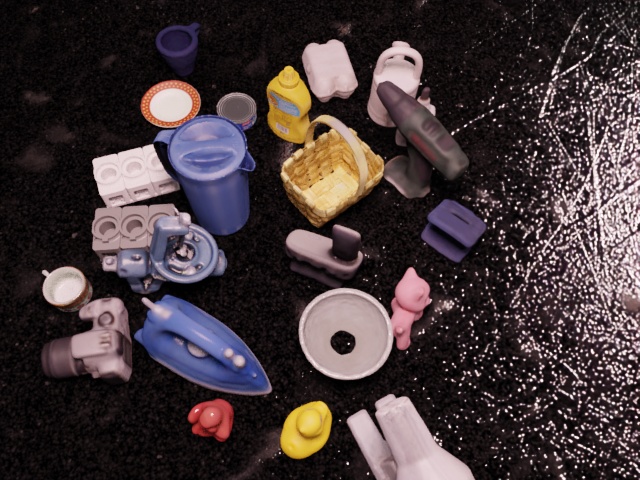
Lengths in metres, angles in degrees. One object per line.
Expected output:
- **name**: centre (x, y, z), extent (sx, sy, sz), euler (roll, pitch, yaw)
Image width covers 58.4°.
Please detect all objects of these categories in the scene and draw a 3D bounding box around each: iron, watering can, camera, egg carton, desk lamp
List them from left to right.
- **camera**: centre (-0.404, 0.178, 0.988), extent (0.137, 0.101, 0.143), euler (-9, 65, -7)
- **iron**: centre (-0.194, 0.179, 0.977), extent (0.258, 0.141, 0.119), euler (27, 66, 10)
- **egg carton**: centre (0.020, -0.388, 1.307), extent (0.107, 0.069, 0.150), euler (-13, 65, -9)
- **watering can**: centre (0.160, -0.346, 1.225), extent (0.101, 0.194, 0.172), euler (-10, 65, -8)
- **desk lamp**: centre (0.134, 0.332, 0.880), extent (0.118, 0.213, 0.203), euler (-26, 68, -15)

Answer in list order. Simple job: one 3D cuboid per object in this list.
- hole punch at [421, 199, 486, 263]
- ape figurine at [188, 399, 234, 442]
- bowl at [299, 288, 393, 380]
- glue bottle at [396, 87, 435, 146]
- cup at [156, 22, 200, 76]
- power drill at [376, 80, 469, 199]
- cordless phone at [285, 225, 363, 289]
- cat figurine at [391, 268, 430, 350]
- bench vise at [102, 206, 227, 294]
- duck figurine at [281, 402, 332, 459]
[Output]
- **hole punch**: centre (0.266, -0.030, 1.133), extent (0.108, 0.091, 0.101), euler (36, 67, 14)
- **ape figurine**: centre (-0.179, 0.297, 0.948), extent (0.076, 0.092, 0.077), euler (-37, 71, -19)
- **bowl**: centre (0.045, 0.176, 1.029), extent (0.167, 0.075, 0.167), euler (1, 64, -2)
- **glue bottle**: centre (0.207, -0.258, 1.196), extent (0.078, 0.173, 0.037), euler (4, 64, -1)
- **cup**: centre (-0.308, -0.428, 1.294), extent (0.091, 0.095, 0.118), euler (31, 66, 12)
- **power drill**: centre (0.186, -0.183, 1.138), extent (0.076, 0.208, 0.229), euler (-40, 72, -20)
- **cordless phone**: centre (0.010, 0.004, 1.050), extent (0.147, 0.185, 0.094), euler (18, 64, 6)
- **cat figurine**: centre (0.159, 0.121, 1.038), extent (0.067, 0.118, 0.128), euler (22, 65, 8)
- **bench vise**: centre (-0.274, 0.029, 1.002), extent (0.208, 0.220, 0.121), euler (-24, 67, -14)
- **duck figurine**: centre (-0.022, 0.312, 0.952), extent (0.077, 0.086, 0.105), euler (37, 68, 14)
